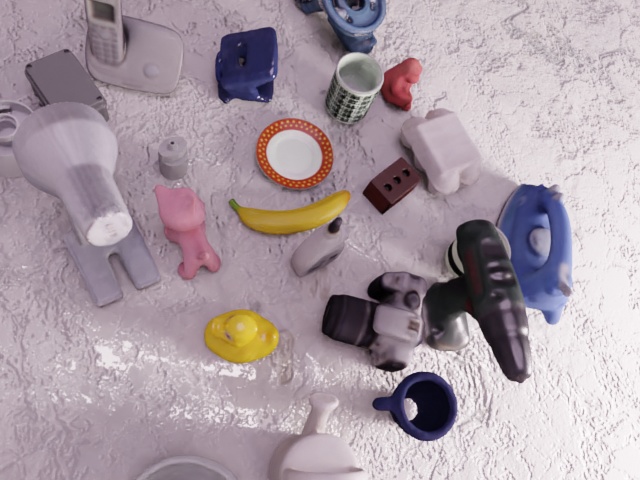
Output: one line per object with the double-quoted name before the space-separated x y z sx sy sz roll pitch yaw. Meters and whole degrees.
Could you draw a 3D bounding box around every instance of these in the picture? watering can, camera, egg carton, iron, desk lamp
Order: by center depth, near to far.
"watering can" -0.004 0.282 0.706 0.101 0.194 0.173 -15 75 -18
"desk lamp" -0.292 -0.043 0.743 0.118 0.213 0.203 -27 79 -20
"camera" 0.080 0.108 0.840 0.137 0.100 0.143 16 68 -7
"iron" 0.359 -0.003 0.924 0.119 0.141 0.258 11 68 -9
"egg carton" 0.208 -0.152 0.981 0.107 0.069 0.150 -24 78 -20

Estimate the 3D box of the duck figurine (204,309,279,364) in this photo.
"duck figurine" -0.106 0.128 0.795 0.105 0.086 0.077 9 69 -10

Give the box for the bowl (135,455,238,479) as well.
"bowl" -0.168 0.354 0.706 0.167 0.074 0.167 4 70 -12

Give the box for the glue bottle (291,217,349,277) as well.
"glue bottle" 0.008 0.003 0.821 0.078 0.173 0.037 -26 78 -20

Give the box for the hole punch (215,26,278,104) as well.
"hole punch" -0.120 -0.289 0.939 0.101 0.091 0.108 2 70 -13

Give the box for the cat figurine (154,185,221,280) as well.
"cat figurine" -0.186 -0.019 0.812 0.067 0.117 0.128 -23 77 -20

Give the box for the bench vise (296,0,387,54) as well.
"bench vise" 0.032 -0.436 0.959 0.207 0.219 0.122 34 67 0

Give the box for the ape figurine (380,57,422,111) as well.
"ape figurine" 0.149 -0.282 1.001 0.076 0.092 0.078 36 67 2

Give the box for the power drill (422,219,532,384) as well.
"power drill" 0.220 0.097 0.819 0.076 0.208 0.229 -1 71 -13

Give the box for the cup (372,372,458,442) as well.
"cup" 0.122 0.236 0.807 0.118 0.095 0.091 4 70 -12

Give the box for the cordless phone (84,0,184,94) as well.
"cordless phone" -0.280 -0.309 0.857 0.148 0.185 0.094 8 69 -10
